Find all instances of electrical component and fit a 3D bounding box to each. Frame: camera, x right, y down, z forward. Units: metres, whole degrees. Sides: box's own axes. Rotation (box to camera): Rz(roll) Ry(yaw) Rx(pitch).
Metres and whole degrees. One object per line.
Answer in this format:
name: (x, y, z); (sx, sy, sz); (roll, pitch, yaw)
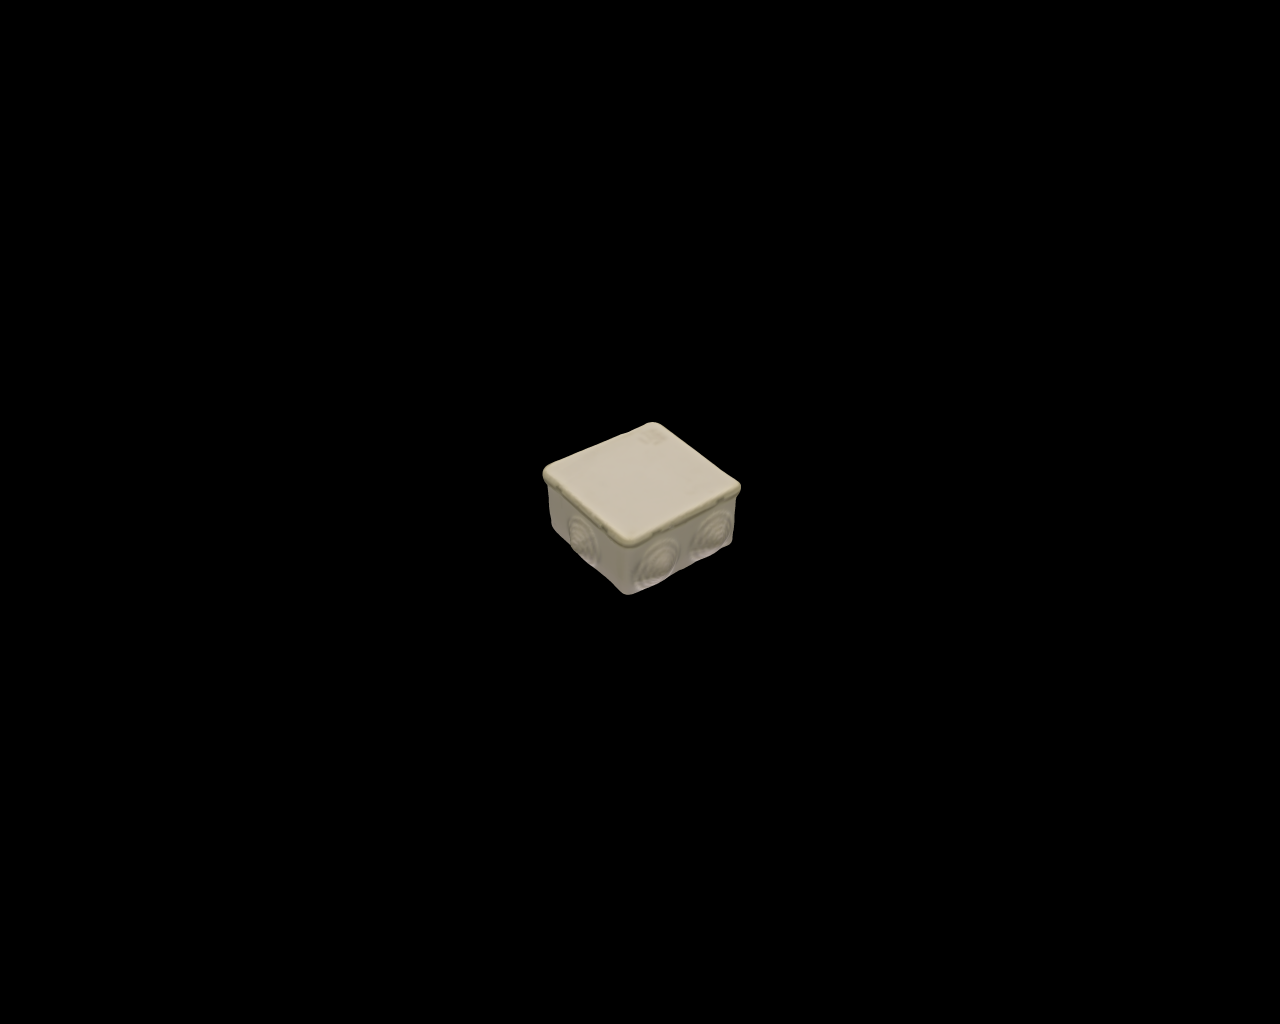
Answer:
electrical component: (0.001, -0.003, 0.650); (0.100, 0.048, 0.100); (-26, 46, -28)
